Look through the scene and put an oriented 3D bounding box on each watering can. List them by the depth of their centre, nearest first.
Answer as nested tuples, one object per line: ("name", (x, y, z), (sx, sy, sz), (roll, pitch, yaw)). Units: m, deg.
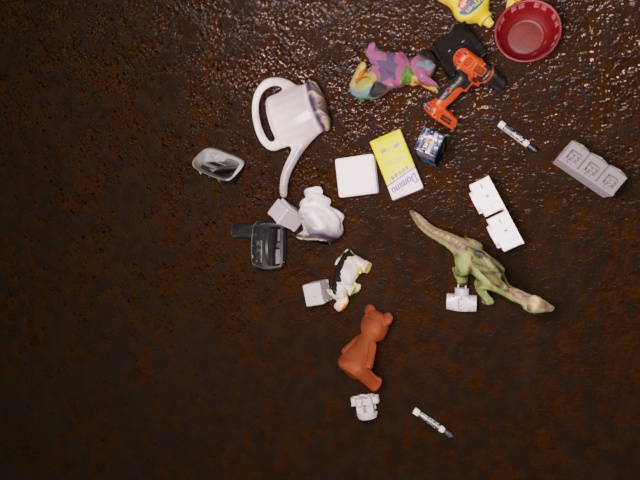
("watering can", (-0.071, -0.312, 1.471), (0.223, 0.104, 0.349), (-18, 84, 14))

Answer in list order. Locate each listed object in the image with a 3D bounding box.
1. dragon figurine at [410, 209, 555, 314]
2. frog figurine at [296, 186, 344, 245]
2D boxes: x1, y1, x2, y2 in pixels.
("dragon figurine", (0.383, 0.046, 1.260), (0.412, 0.241, 0.122), (40, 86, 9))
("frog figurine", (0.004, -0.073, 1.448), (0.137, 0.122, 0.160), (9, 83, -17))
